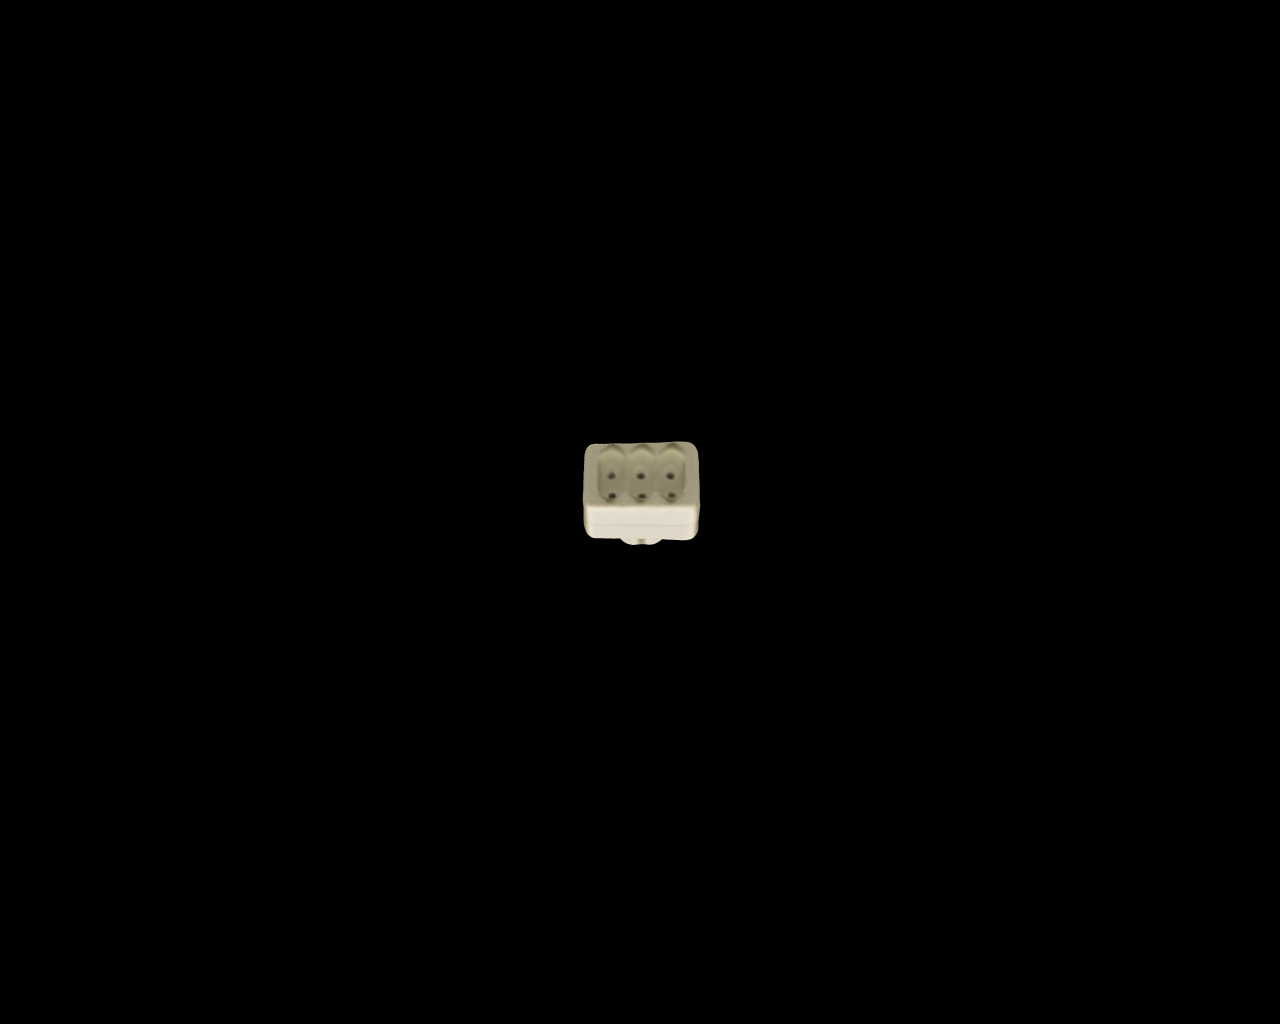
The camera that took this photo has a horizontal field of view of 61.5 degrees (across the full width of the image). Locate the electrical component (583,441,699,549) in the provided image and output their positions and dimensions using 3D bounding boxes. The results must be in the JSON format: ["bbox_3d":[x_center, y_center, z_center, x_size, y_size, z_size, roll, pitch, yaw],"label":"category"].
[{"bbox_3d":[0.001,-0.003,0.650,0.066,0.047,0.076,0,-32,0],"label":"electrical component"}]
